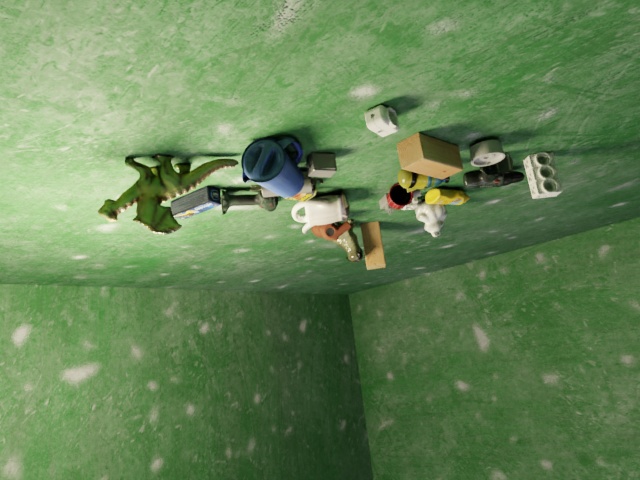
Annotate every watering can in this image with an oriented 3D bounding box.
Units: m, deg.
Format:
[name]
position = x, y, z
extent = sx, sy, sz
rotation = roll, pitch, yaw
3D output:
[watering can]
position = 0.006, -0.102, 2.032
extent = 0.224, 0.105, 0.343
rotation = -8, 164, 1

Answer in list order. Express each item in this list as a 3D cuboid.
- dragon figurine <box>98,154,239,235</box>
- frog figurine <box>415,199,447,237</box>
[dragon figurine]
position = -0.441, -0.125, 1.494
extent = 0.410, 0.247, 0.120
rotation = -5, 158, -1
[frog figurine]
position = 0.471, -0.096, 2.169
extent = 0.137, 0.162, 0.121
rotation = 1, 160, -26
